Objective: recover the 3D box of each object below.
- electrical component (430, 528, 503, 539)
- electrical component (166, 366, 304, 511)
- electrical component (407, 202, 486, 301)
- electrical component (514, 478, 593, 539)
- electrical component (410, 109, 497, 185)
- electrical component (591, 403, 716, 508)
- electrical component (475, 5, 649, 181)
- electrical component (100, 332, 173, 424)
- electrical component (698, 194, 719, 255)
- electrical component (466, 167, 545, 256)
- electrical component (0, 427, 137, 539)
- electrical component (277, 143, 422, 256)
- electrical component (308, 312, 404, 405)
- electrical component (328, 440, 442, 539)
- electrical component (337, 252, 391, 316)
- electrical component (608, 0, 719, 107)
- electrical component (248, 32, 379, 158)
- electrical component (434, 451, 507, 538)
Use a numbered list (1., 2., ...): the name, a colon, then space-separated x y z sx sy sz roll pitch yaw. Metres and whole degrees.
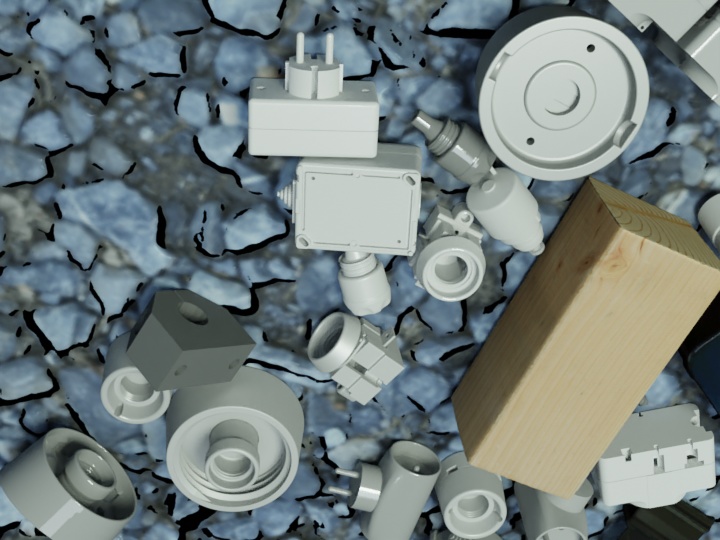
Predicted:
1. electrical component: 0.101 0.262 0.878 0.048 0.099 0.100 -33 116 27
2. electrical component: -0.096 0.134 0.818 0.108 0.060 0.108 -2 118 -3
3. electrical component: 0.062 -0.009 0.756 0.048 0.055 0.066 25 113 -16
4. electrical component: 0.158 0.181 0.850 0.043 0.077 0.079 21 114 -14
5. electrical component: 0.061 -0.087 0.727 0.061 0.035 0.035 34 111 -17
6. electrical component: 0.231 0.150 0.854 0.089 0.050 0.055 -11 117 2
7. electrical component: 0.126 -0.119 0.700 0.108 0.060 0.108 -2 118 -3
8. electrical component: -0.163 0.080 0.792 0.055 0.047 0.055 -2 118 -3
9. electrical component: 0.266 -0.024 0.756 0.044 0.065 0.044 -8 136 -8
10. electrical component: 0.107 -0.037 0.753 0.040 0.040 0.078 -34 129 13
11. electrical component: -0.220 0.169 0.810 0.064 0.099 0.099 -43 112 11
12. electrical component: -0.007 -0.052 0.730 0.096 0.061 0.061 4 117 2
13. electrical component: -0.005 0.062 0.796 0.055 0.048 0.066 36 111 -28
14. electrical component: 0.015 0.175 0.857 0.079 0.043 0.077 15 116 -12
15. electrical component: 0.000 0.000 0.769 0.035 0.035 0.061 -14 115 4
16. electrical component: 0.196 -0.165 0.655 0.186 0.105 0.060 36 110 -20
17. electrical component: -0.030 -0.117 0.698 0.083 0.047 0.075 1 118 -4
18. electrical component: 0.089 0.181 0.863 0.055 0.047 0.055 -2 118 -3
